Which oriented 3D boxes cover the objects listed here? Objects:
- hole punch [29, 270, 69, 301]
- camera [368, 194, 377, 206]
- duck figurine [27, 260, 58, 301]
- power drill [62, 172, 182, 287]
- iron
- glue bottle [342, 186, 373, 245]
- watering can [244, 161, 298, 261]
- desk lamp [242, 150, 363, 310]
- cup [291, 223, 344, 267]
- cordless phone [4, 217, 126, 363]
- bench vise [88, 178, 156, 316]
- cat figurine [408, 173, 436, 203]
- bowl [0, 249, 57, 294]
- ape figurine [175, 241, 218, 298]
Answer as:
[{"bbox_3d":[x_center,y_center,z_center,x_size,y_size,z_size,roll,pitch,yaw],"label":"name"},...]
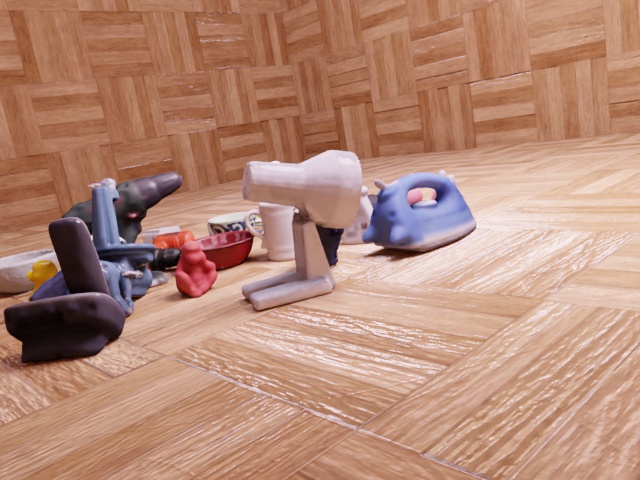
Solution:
[{"bbox_3d":[-0.458,0.084,1.016,0.101,0.091,0.108,-12,12,-11],"label":"hole punch"},{"bbox_3d":[0.086,-0.070,1.295,0.137,0.101,0.142,-14,12,-22],"label":"camera"},{"bbox_3d":[-0.519,0.080,1.100,0.104,0.086,0.078,-5,12,22],"label":"duck figurine"},{"bbox_3d":[-0.360,-0.011,1.103,0.230,0.208,0.075,-14,12,-22],"label":"power drill"},{"bbox_3d":[0.198,-0.065,1.072,0.259,0.141,0.118,-17,14,-34],"label":"iron"},{"bbox_3d":[0.071,-0.078,1.163,0.078,0.173,0.037,-4,13,27],"label":"glue bottle"},{"bbox_3d":[-0.065,-0.064,1.155,0.173,0.194,0.100,-17,14,-32],"label":"watering can"},{"bbox_3d":[-0.030,-0.024,0.877,0.203,0.214,0.117,-14,12,-19],"label":"desk lamp"},{"bbox_3d":[0.009,0.004,1.010,0.092,0.095,0.117,-18,14,-34],"label":"cup"},{"bbox_3d":[-0.360,0.065,0.786,0.147,0.185,0.094,-10,11,-1],"label":"cordless phone"},{"bbox_3d":[-0.341,0.009,0.956,0.121,0.220,0.207,-12,12,-13],"label":"bench vise"},{"bbox_3d":[0.203,-0.082,1.211,0.067,0.118,0.127,-19,15,-39],"label":"cat figurine"},{"bbox_3d":[-0.663,0.076,1.272,0.167,0.075,0.167,-9,11,2],"label":"bowl"},{"bbox_3d":[-0.220,0.047,0.996,0.078,0.092,0.076,-16,13,-28],"label":"ape figurine"}]
